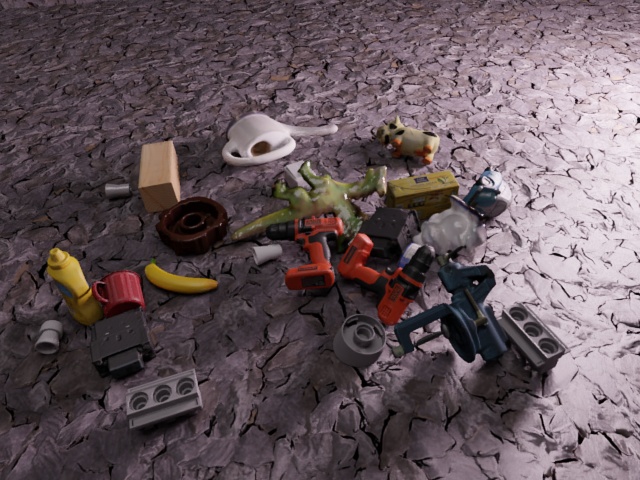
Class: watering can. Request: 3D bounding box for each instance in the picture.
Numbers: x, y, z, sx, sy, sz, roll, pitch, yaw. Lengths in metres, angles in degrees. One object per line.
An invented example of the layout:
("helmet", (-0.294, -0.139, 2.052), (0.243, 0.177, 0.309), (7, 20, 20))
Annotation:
("watering can", (-0.140, -0.313, 1.547), (0.350, 0.228, 0.101), (-24, -45, -20))

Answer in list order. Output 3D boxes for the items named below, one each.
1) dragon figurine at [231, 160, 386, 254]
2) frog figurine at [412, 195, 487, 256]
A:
("dragon figurine", (0.004, -0.064, 1.280), (0.246, 0.414, 0.119), (39, -19, 29))
("frog figurine", (0.305, -0.010, 1.210), (0.159, 0.139, 0.121), (-47, -32, 7))
